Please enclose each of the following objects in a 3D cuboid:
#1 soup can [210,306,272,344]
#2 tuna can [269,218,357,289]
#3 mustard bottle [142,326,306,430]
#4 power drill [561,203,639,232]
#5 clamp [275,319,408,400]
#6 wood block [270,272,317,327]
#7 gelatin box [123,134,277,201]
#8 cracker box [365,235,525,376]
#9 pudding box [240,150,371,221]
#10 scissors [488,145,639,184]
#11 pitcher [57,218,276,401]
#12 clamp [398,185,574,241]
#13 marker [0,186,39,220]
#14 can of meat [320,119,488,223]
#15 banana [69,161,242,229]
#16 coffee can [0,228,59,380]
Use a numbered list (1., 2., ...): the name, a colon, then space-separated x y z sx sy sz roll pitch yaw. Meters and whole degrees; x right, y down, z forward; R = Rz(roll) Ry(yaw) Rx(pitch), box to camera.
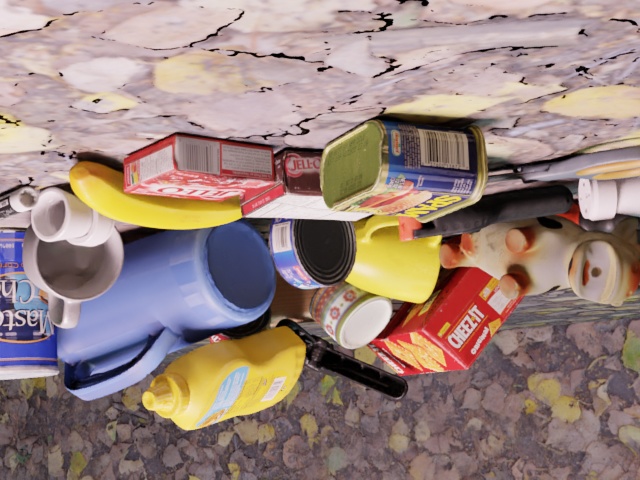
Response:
1. soup can: -0.086 0.110 1.161 0.068 0.068 0.102 -3 138 -5
2. tuna can: -0.006 0.001 0.961 0.034 0.086 0.085 -10 169 41
3. mustard bottle: -0.099 0.139 1.037 0.191 0.058 0.096 -7 136 -54
4. power drill: 0.345 -0.022 1.045 0.184 0.057 0.188 0 170 -20
5. clamp: -0.011 0.126 1.218 0.164 0.036 0.210 32 169 -22
6. wood block: -0.080 0.055 1.241 0.206 0.091 0.090 -7 170 22
7. gelatin box: -0.088 -0.050 0.784 0.089 0.030 0.073 4 168 -40
8. cracker box: 0.145 0.063 1.164 0.072 0.164 0.214 42 164 -6
9. pudding box: 0.003 -0.042 0.852 0.113 0.039 0.090 3 169 -27
10. scissors: 0.198 -0.056 0.911 0.202 0.016 0.096 -9 171 40
11. pitcher: -0.165 0.064 1.080 0.243 0.149 0.144 -19 176 40
12. clamp: 0.131 -0.025 0.890 0.120 0.039 0.171 -10 -175 35
13. marker: -0.275 -0.025 0.901 0.020 0.020 0.121 5 168 -42
14. can of meat: 0.058 -0.050 0.770 0.083 0.057 0.102 4 168 -25
15. banana: -0.129 -0.036 0.853 0.197 0.037 0.070 5 151 -47
16. coffee can: -0.314 0.066 1.061 0.103 0.140 0.103 -4 171 -1
